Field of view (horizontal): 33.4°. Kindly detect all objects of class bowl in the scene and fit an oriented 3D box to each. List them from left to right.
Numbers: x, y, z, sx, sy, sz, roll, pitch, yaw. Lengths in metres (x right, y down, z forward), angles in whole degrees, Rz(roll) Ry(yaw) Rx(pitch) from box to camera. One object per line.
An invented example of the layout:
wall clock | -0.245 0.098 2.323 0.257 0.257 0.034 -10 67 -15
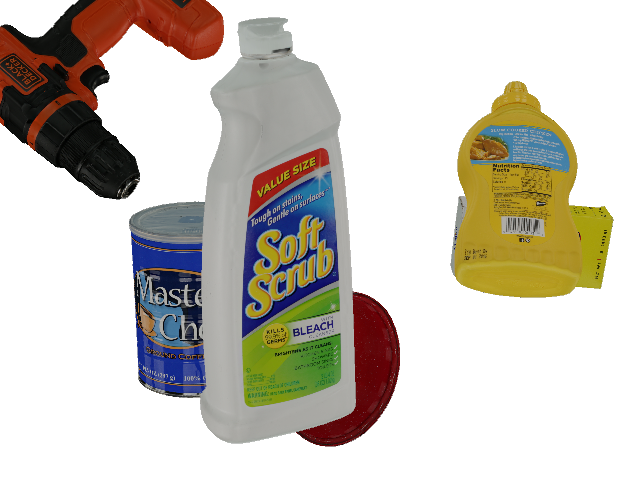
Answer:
bowl | 0.000 0.123 1.073 0.162 0.162 0.055 0 -17 43

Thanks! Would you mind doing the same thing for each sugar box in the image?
sugar box | 0.246 0.002 1.256 0.176 0.093 0.048 3 21 -1

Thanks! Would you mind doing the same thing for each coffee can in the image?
coffee can | -0.106 0.047 0.902 0.103 0.140 0.103 0 17 0

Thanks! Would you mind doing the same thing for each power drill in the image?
power drill | -0.163 -0.135 0.830 0.187 0.184 0.057 -42 -12 -32

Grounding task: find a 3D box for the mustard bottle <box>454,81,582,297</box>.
mustard bottle | 0.159 -0.050 0.865 0.096 0.191 0.058 4 -30 3

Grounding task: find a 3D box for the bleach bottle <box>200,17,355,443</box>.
bleach bottle | -0.033 -0.007 0.652 0.102 0.251 0.068 -11 20 -19
